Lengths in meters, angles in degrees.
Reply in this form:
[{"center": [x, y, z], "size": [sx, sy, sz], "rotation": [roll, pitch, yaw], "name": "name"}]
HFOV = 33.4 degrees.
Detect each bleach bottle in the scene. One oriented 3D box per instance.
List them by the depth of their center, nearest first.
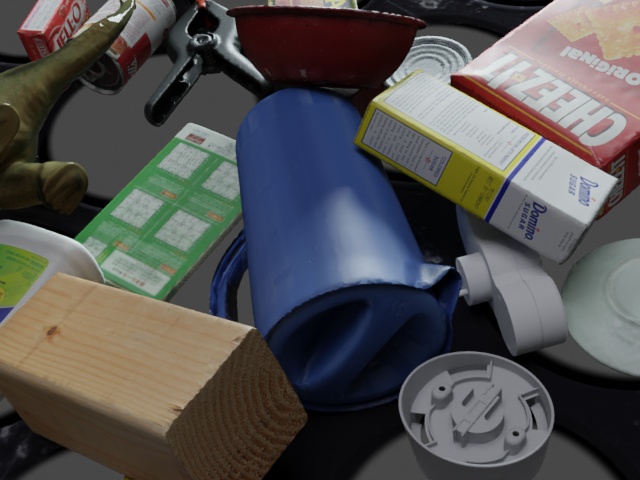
[{"center": [-0.271, 0.100, 0.793], "size": [0.103, 0.068, 0.250], "rotation": [16, 56, 25], "name": "bleach bottle"}]

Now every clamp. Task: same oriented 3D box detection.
[{"center": [-0.097, -0.174, 1.011], "size": [0.120, 0.039, 0.171], "rotation": [-2, 49, 6], "name": "clamp"}]

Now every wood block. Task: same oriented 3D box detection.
[{"center": [-0.122, 0.097, 0.709], "size": [0.206, 0.090, 0.090], "rotation": [12, 50, 42], "name": "wood block"}]

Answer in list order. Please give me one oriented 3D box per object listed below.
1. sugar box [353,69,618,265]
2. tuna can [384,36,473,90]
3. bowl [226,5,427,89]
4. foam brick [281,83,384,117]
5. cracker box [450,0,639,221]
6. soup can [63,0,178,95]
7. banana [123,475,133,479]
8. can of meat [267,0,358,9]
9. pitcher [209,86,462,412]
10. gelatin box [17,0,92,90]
[{"center": [0.122, -0.057, 0.781], "size": [0.176, 0.048, 0.093], "rotation": [34, 36, 12], "name": "sugar box"}, {"center": [0.095, -0.143, 0.950], "size": [0.086, 0.034, 0.086], "rotation": [-6, 49, 7], "name": "tuna can"}, {"center": [0.003, -0.152, 0.859], "size": [0.162, 0.055, 0.162], "rotation": [4, 6, -1], "name": "bowl"}, {"center": [0.012, -0.127, 0.941], "size": [0.078, 0.053, 0.051], "rotation": [29, 60, 32], "name": "foam brick"}, {"center": [0.240, -0.136, 0.891], "size": [0.213, 0.072, 0.164], "rotation": [-37, 52, -19], "name": "cracker box"}, {"center": [-0.192, -0.198, 1.031], "size": [0.069, 0.068, 0.102], "rotation": [16, 54, 23], "name": "soup can"}, {"center": [-0.148, 0.208, 0.691], "size": [0.070, 0.037, 0.197], "rotation": [26, 58, 28], "name": "banana"}, {"center": [-0.003, -0.199, 1.004], "size": [0.084, 0.057, 0.102], "rotation": [-11, 48, 4], "name": "can of meat"}, {"center": [-0.005, 0.001, 0.792], "size": [0.149, 0.145, 0.243], "rotation": [2, 43, -16], "name": "pitcher"}, {"center": [-0.253, -0.201, 1.042], "size": [0.030, 0.073, 0.089], "rotation": [5, 51, 15], "name": "gelatin box"}]
